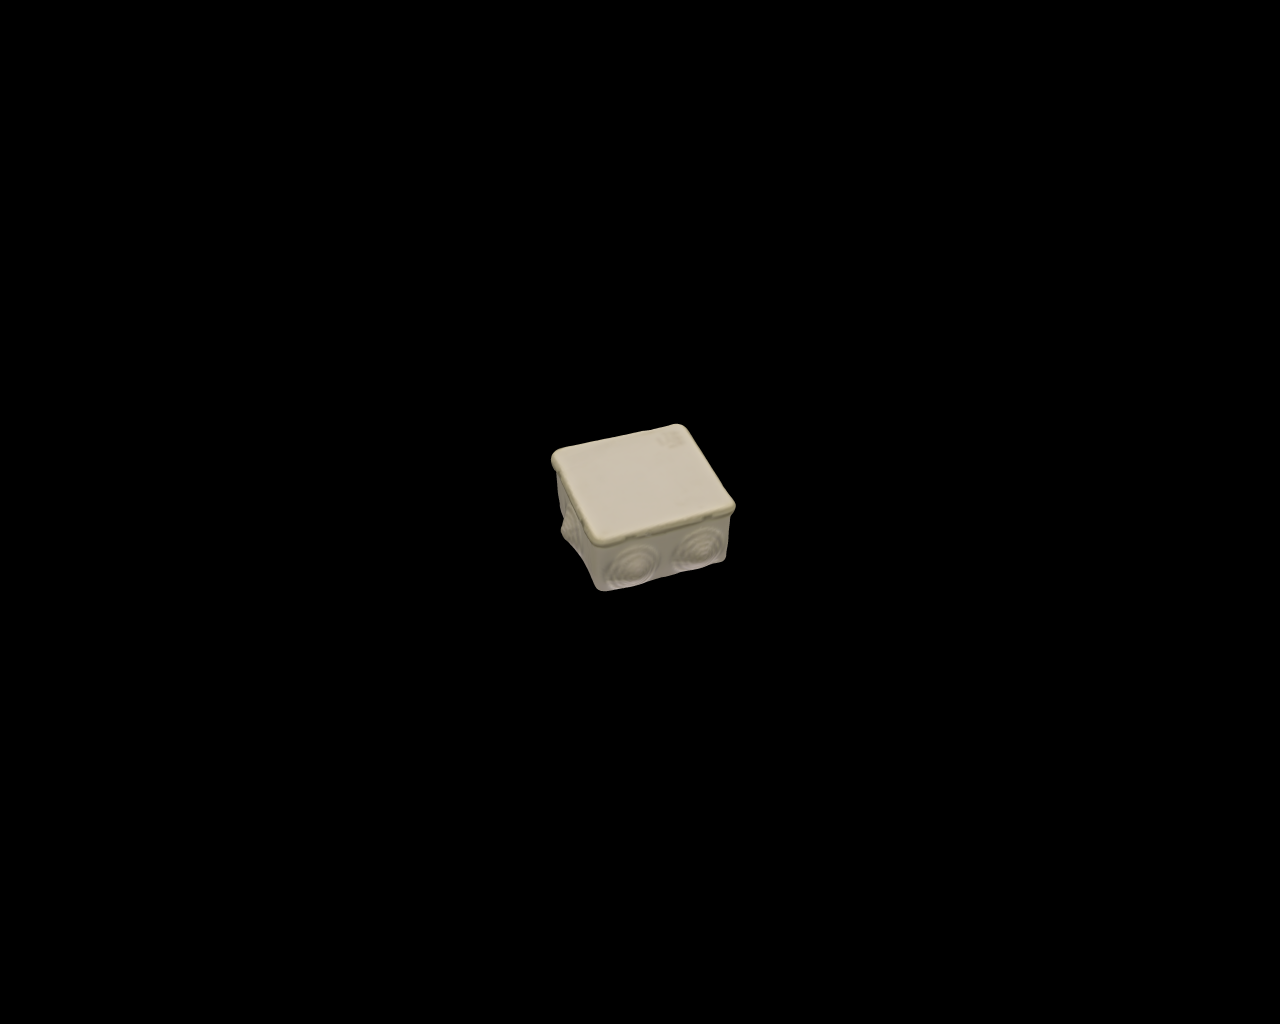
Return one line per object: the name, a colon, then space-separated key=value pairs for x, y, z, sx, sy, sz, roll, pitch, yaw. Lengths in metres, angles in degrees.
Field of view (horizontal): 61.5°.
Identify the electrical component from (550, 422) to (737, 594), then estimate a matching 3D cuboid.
electrical component: x=0.001 y=-0.003 z=0.650 sx=0.100 sy=0.048 sz=0.100 roll=-14 pitch=44 yaw=-15
